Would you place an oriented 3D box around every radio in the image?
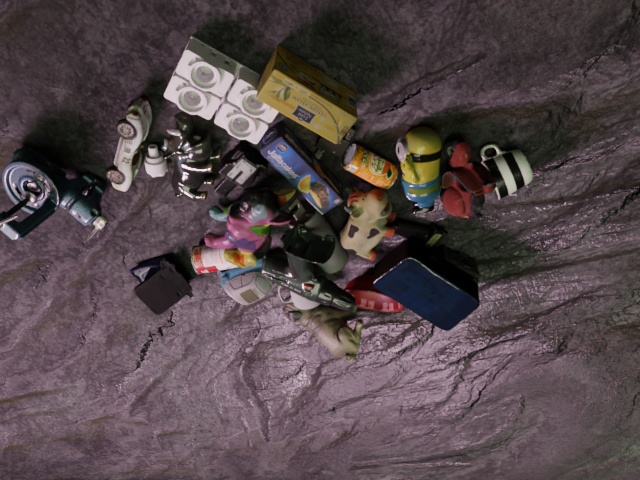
[{"bbox_3d":[0.247,0.104,1.233,0.229,0.073,0.131,32,126,-16],"label":"radio"}]

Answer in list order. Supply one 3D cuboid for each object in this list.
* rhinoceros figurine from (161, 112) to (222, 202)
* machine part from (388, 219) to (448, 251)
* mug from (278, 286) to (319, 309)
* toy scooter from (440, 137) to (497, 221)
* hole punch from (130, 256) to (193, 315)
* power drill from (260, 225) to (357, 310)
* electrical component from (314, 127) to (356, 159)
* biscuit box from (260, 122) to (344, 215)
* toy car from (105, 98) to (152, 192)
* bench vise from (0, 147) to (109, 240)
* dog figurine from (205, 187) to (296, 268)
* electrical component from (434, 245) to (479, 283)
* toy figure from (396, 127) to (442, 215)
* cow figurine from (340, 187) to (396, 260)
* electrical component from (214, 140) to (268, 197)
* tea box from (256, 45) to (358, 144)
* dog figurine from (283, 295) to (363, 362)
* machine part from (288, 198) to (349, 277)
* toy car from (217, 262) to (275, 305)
[{"bbox_3d":[-0.255,-0.164,1.057,0.112,0.073,0.190,16,135,0],"label":"rhinoceros figurine"},{"bbox_3d":[0.215,-0.014,1.218,0.139,0.039,0.084,13,141,-15],"label":"machine part"},{"bbox_3d":[-0.051,0.106,1.308,0.110,0.081,0.107,-14,121,4],"label":"mug"},{"bbox_3d":[0.294,-0.103,1.059,0.075,0.135,0.183,-24,133,-13],"label":"toy scooter"},{"bbox_3d":[-0.389,0.101,1.311,0.116,0.092,0.142,-35,128,-9],"label":"hole punch"},{"bbox_3d":[-0.015,0.063,1.171,0.232,0.086,0.207,20,153,6],"label":"power drill"},{"bbox_3d":[0.028,-0.191,1.057,0.063,0.021,0.094,20,130,-19],"label":"electrical component"},{"bbox_3d":[-0.034,-0.141,1.078,0.059,0.063,0.202,-31,127,25],"label":"biscuit box"},{"bbox_3d":[-0.365,-0.181,1.033,0.056,0.073,0.201,21,131,-14],"label":"toy car"},{"bbox_3d":[-0.537,-0.068,1.044,0.129,0.241,0.223,-26,113,28],"label":"bench vise"},{"bbox_3d":[-0.126,-0.032,1.121,0.219,0.108,0.191,-17,138,34],"label":"dog figurine"},{"bbox_3d":[0.314,0.083,1.297,0.134,0.058,0.115,23,132,-20],"label":"electrical component"},{"bbox_3d":[0.202,-0.139,1.068,0.089,0.082,0.179,-22,125,-4],"label":"toy figure"},{"bbox_3d":[0.095,-0.042,1.150,0.127,0.085,0.194,14,145,-11],"label":"cow figurine"},{"bbox_3d":[-0.165,-0.140,1.090,0.075,0.048,0.119,30,128,-25],"label":"electrical component"},{"bbox_3d":[-0.021,-0.254,0.945,0.169,0.098,0.068,26,129,-21],"label":"tea box"},{"bbox_3d":[-0.001,0.223,1.363,0.190,0.172,0.121,9,123,-18],"label":"dog figurine"},{"bbox_3d":[-0.002,-0.004,1.202,0.079,0.079,0.243,-20,130,18],"label":"machine part"},{"bbox_3d":[-0.168,0.103,1.289,0.162,0.103,0.109,-19,132,20],"label":"toy car"}]
